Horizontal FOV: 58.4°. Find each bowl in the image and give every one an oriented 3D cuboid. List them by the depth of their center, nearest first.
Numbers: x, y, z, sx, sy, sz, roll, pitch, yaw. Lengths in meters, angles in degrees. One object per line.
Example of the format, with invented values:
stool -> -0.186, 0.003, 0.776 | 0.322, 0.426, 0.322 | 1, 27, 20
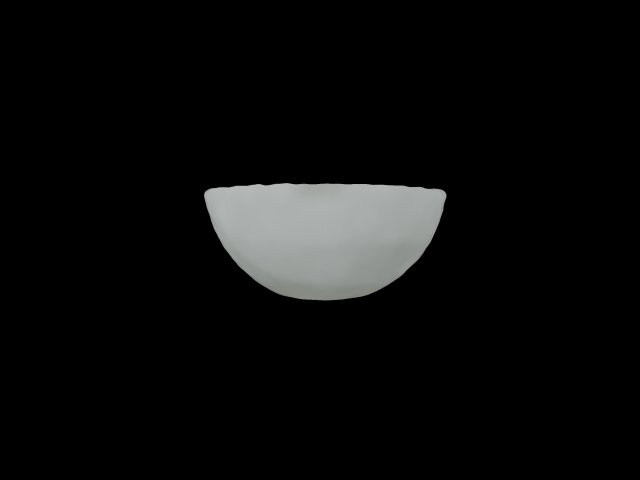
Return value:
bowl -> 0.004, 0.001, 0.400 | 0.167, 0.075, 0.167 | 0, 2, 0
